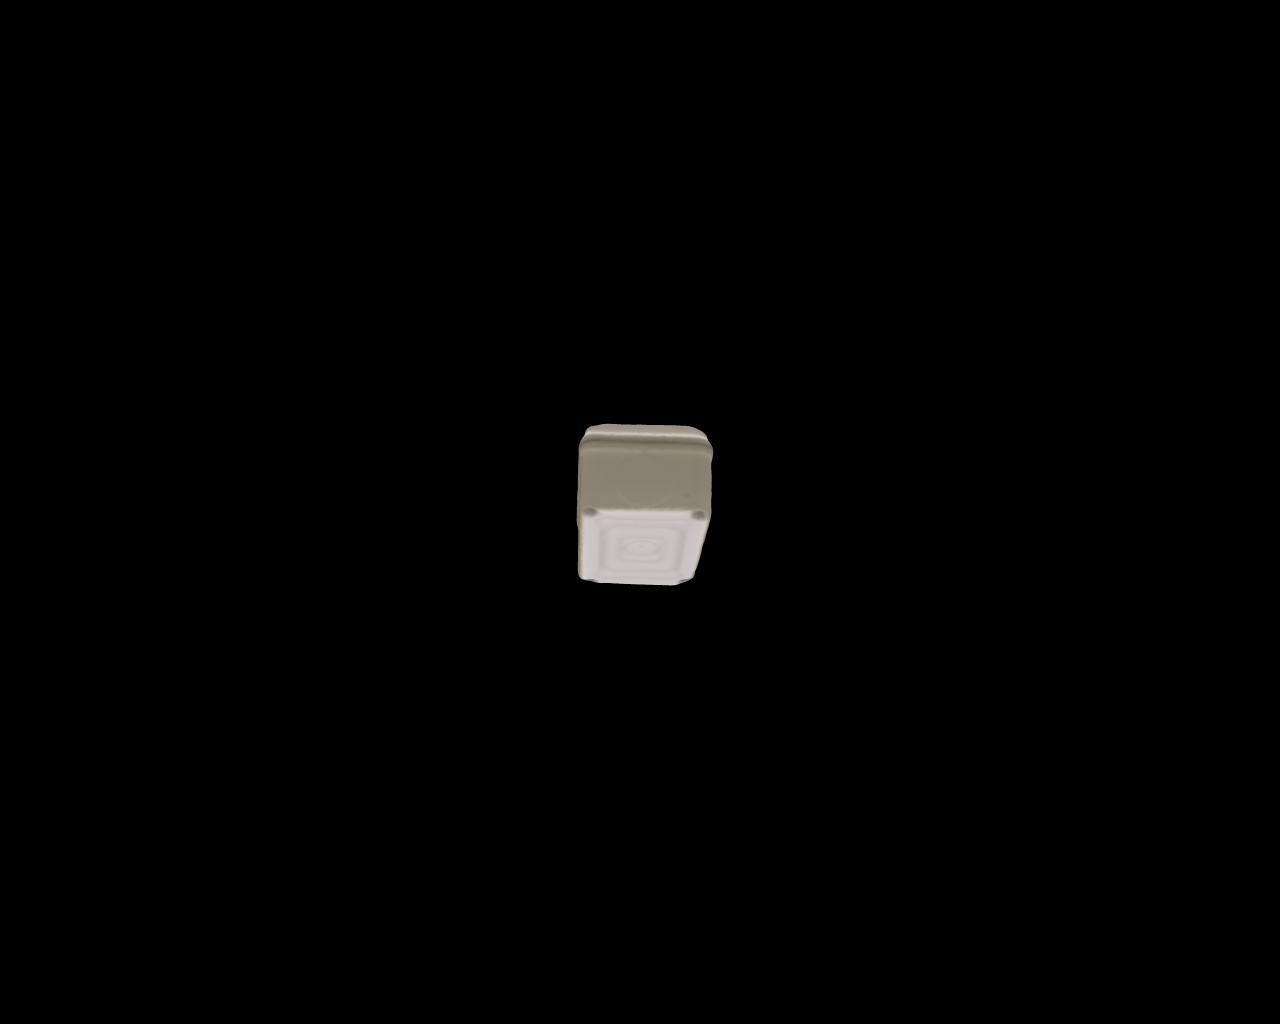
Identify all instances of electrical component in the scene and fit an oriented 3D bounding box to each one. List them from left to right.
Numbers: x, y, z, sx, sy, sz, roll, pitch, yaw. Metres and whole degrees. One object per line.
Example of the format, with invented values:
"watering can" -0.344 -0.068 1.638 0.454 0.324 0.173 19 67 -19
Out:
"electrical component" 0.001 -0.003 0.650 0.078 0.057 0.113 2 -27 -3
